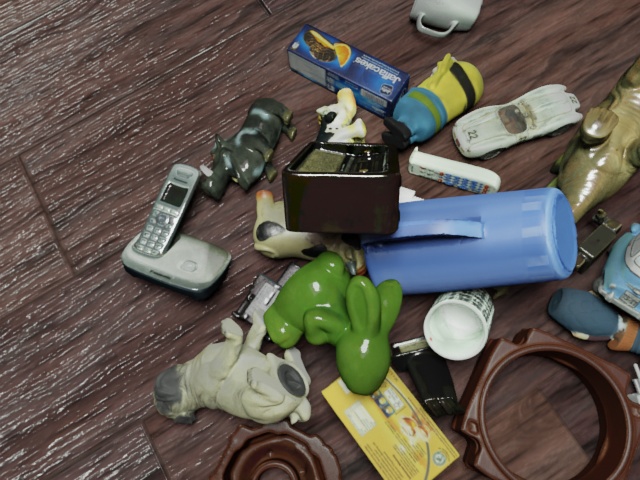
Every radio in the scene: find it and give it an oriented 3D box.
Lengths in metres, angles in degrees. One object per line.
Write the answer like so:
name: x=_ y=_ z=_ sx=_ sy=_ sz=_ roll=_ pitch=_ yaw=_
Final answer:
radio: x=0.035 y=-0.074 z=0.681 sx=0.131 sy=0.230 sz=0.073 roll=2 pitch=110 yaw=7

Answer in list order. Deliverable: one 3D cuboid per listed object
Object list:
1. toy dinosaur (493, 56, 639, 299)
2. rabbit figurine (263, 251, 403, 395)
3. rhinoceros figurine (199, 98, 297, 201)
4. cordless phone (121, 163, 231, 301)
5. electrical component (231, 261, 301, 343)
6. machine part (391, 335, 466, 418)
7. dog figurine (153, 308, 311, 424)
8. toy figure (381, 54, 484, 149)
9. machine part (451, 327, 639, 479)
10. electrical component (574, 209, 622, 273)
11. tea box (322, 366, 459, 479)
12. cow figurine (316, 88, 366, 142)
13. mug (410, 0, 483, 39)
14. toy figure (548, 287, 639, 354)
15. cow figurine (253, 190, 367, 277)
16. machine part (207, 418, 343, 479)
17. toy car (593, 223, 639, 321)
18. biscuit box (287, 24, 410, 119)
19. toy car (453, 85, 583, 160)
toy dinosaur: x=0.385 y=-0.114 z=0.733 sx=0.105 sy=0.198 sz=0.471 roll=39 pitch=79 yaw=14
rabbit figurine: x=0.038 y=0.107 z=0.684 sx=0.159 sy=0.121 sz=0.170 roll=-54 pitch=57 yaw=23
rhinoceros figurine: x=-0.116 y=-0.144 z=0.847 sx=0.112 sy=0.073 sz=0.190 roll=29 pitch=77 yaw=11
cordless phone: x=-0.191 y=-0.014 z=0.794 sx=0.147 sy=0.088 sz=0.184 roll=19 pitch=81 yaw=10
electrical component: x=-0.064 y=0.084 z=0.785 sx=0.075 sy=0.047 sz=0.119 roll=36 pitch=80 yaw=13
machine part: x=0.144 y=0.176 z=0.714 sx=0.084 sy=0.039 sz=0.139 roll=-12 pitch=31 yaw=-4
dog figurine: x=-0.121 y=0.208 z=0.714 sx=0.190 sy=0.121 sz=0.172 roll=-46 pitch=64 yaw=20
toy figure: x=0.178 y=-0.209 z=0.842 sx=0.089 sy=0.082 sz=0.180 roll=46 pitch=73 yaw=-5
machine part: x=0.290 y=0.230 z=0.692 sx=0.201 sy=0.087 sz=0.201 roll=26 pitch=78 yaw=11
electrical component: x=0.381 y=0.003 z=0.760 sx=0.102 sy=0.078 sz=0.045 roll=-43 pitch=67 yaw=-3
tea box: x=0.090 y=0.241 z=0.712 sx=0.098 sy=0.068 sz=0.170 roll=-35 pitch=74 yaw=-6
cow figurine: x=0.026 y=-0.155 z=0.845 sx=0.098 sy=0.068 sz=0.167 roll=-11 pitch=71 yaw=7
mug: x=0.211 y=-0.385 z=0.895 sx=0.107 sy=0.080 sz=0.109 roll=17 pitch=69 yaw=-1
toy figure: x=0.396 y=0.114 z=0.734 sx=0.155 sy=0.058 sz=0.064 roll=25 pitch=113 yaw=7
cow figurine: x=-0.002 y=-0.002 z=0.789 sx=0.195 sy=0.085 sz=0.127 roll=3 pitch=67 yaw=3
machine part: x=-0.058 y=0.322 z=0.706 sx=0.179 sy=0.056 sz=0.179 roll=-1 pitch=72 yaw=3
toy car: x=0.442 y=0.031 z=0.713 sx=0.109 sy=0.102 sz=0.162 roll=38 pitch=50 yaw=24
biscuit box: x=0.046 y=-0.275 z=0.882 sx=0.203 sy=0.059 sz=0.063 roll=31 pitch=77 yaw=12
toy car: x=0.307 y=-0.184 z=0.835 sx=0.202 sy=0.056 sz=0.073 roll=-20 pitch=72 yaw=-1
